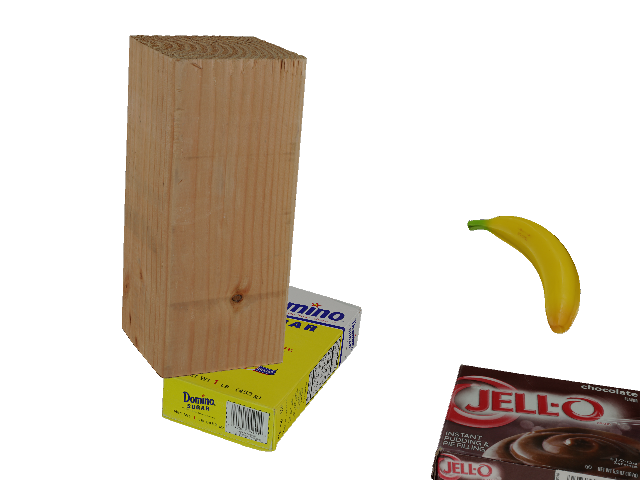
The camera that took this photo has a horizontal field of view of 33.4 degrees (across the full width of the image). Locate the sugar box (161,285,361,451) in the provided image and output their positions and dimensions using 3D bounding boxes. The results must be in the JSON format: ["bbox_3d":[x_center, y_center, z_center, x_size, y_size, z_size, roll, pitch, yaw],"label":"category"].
[{"bbox_3d":[-0.041,0.092,0.842,0.093,0.048,0.176,15,29,17],"label":"sugar box"}]

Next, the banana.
[{"bbox_3d":[0.227,0.025,1.112,0.069,0.037,0.198,-30,38,-1],"label":"banana"}]

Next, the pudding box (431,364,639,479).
[{"bbox_3d":[0.127,0.115,0.612,0.113,0.039,0.090,9,28,12],"label":"pudding box"}]

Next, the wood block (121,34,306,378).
[{"bbox_3d":[-0.074,-0.025,0.702,0.090,0.206,0.090,-4,21,-27],"label":"wood block"}]
